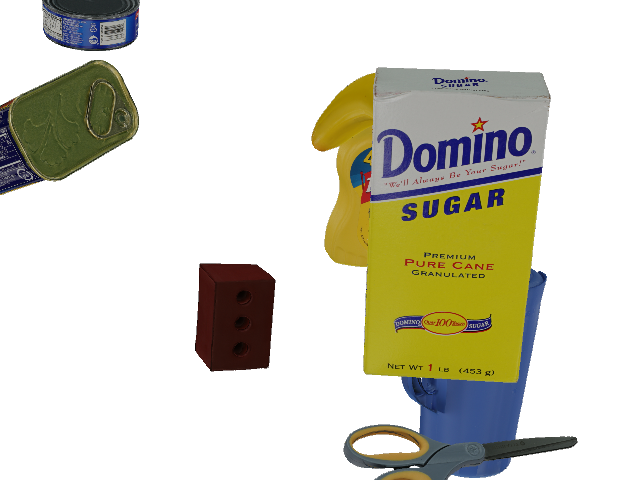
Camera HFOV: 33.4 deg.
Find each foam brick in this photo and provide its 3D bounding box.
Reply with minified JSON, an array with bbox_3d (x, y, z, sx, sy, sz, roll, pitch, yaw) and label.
[{"bbox_3d":[-0.071,0.062,0.883,0.052,0.078,0.051,-1,13,-21],"label":"foam brick"}]

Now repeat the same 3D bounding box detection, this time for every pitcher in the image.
[{"bbox_3d":[0.167,0.142,1.211,0.149,0.243,0.145,7,17,9],"label":"pitcher"}]

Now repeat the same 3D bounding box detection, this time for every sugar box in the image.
[{"bbox_3d":[0.072,-0.006,0.598,0.093,0.176,0.048,2,29,4],"label":"sugar box"}]

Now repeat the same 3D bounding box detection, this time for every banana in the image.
[{"bbox_3d":[0.035,-0.092,0.788,0.037,0.069,0.198,32,0,-18],"label":"banana"}]

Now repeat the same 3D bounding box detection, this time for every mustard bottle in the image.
[{"bbox_3d":[0.063,-0.068,1.099,0.096,0.192,0.058,1,25,-15],"label":"mustard bottle"}]

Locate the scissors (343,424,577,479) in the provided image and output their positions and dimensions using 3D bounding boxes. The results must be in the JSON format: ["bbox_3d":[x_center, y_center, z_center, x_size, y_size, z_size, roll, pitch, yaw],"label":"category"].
[{"bbox_3d":[0.119,0.191,0.879,0.201,0.016,0.096,6,43,-2],"label":"scissors"}]

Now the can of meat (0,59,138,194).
[{"bbox_3d":[-0.185,-0.071,0.704,0.084,0.057,0.101,-13,19,38],"label":"can of meat"}]

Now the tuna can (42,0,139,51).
[{"bbox_3d":[-0.205,-0.201,0.956,0.086,0.034,0.086,5,32,-4],"label":"tuna can"}]
